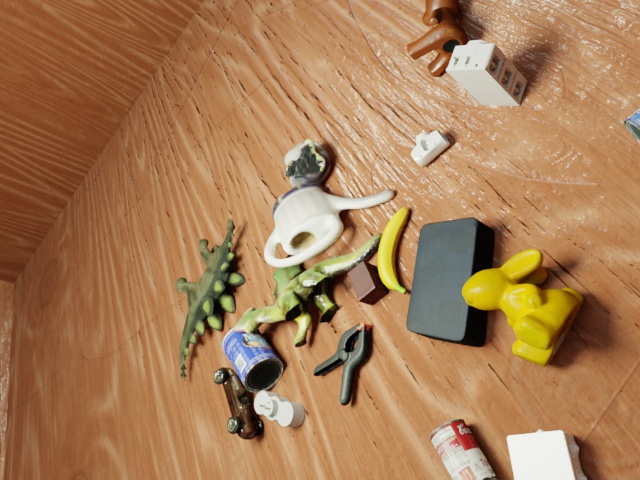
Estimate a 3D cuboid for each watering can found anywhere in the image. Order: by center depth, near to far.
[{"bbox_3d":[0.004,-0.064,1.269,0.347,0.102,0.229,-33,40,5],"label":"watering can"}]

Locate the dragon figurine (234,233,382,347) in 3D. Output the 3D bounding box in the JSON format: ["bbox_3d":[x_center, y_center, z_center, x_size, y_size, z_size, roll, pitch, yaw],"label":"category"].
[{"bbox_3d":[-0.044,0.095,1.247,0.411,0.120,0.246,-45,37,-2],"label":"dragon figurine"}]

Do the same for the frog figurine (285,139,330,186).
[{"bbox_3d":[-0.038,-0.201,1.400,0.159,0.122,0.137,-163,87,-84],"label":"frog figurine"}]
